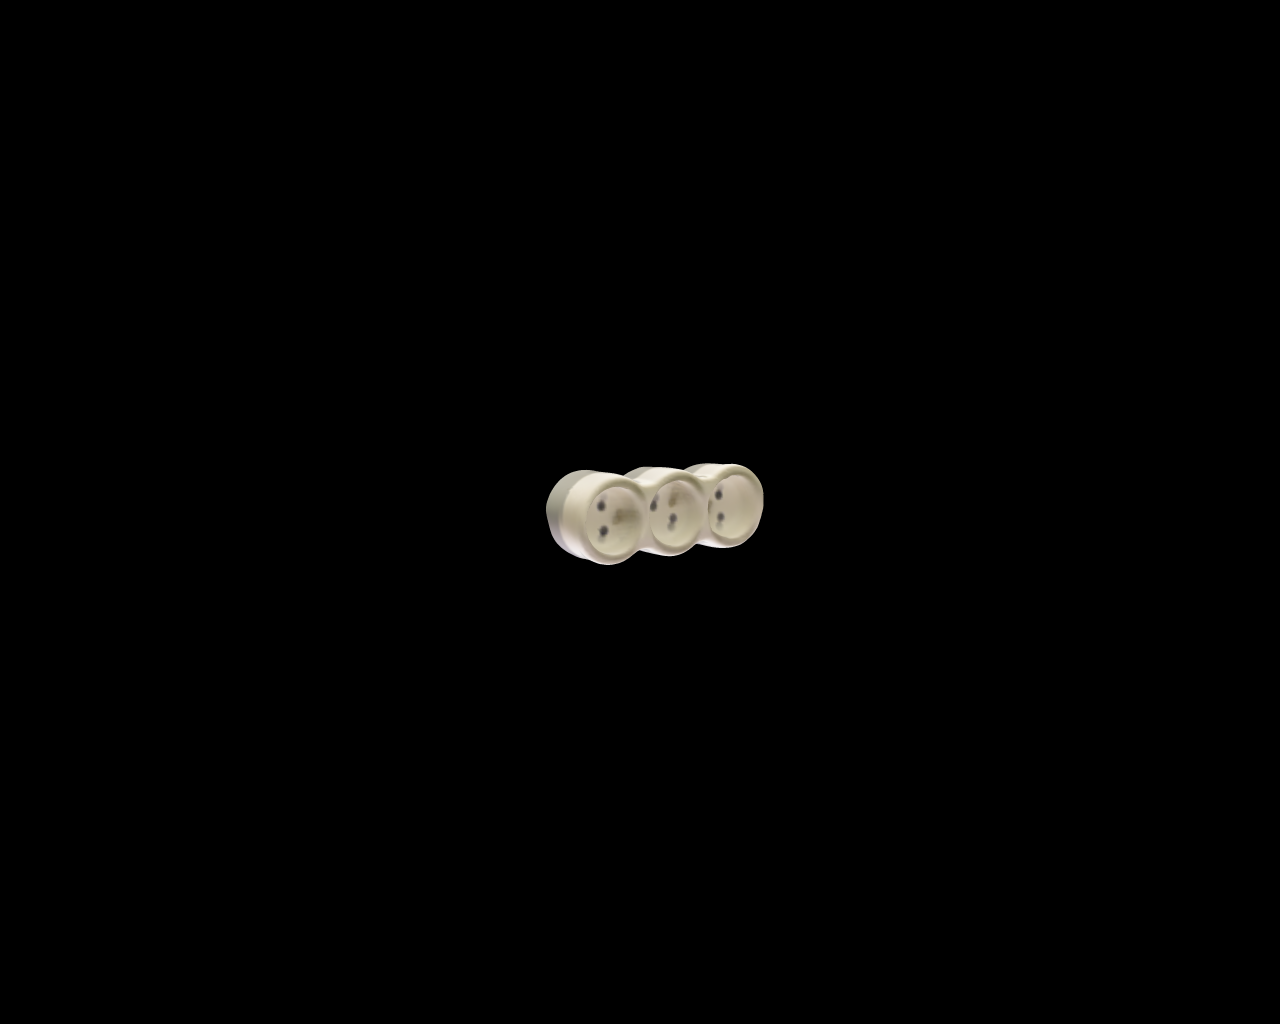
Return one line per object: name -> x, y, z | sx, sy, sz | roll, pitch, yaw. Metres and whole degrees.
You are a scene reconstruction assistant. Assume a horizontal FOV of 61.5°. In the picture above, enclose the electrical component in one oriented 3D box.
electrical component -> 0.001, -0.003, 0.650 | 0.138, 0.052, 0.074 | -6, 10, -36
